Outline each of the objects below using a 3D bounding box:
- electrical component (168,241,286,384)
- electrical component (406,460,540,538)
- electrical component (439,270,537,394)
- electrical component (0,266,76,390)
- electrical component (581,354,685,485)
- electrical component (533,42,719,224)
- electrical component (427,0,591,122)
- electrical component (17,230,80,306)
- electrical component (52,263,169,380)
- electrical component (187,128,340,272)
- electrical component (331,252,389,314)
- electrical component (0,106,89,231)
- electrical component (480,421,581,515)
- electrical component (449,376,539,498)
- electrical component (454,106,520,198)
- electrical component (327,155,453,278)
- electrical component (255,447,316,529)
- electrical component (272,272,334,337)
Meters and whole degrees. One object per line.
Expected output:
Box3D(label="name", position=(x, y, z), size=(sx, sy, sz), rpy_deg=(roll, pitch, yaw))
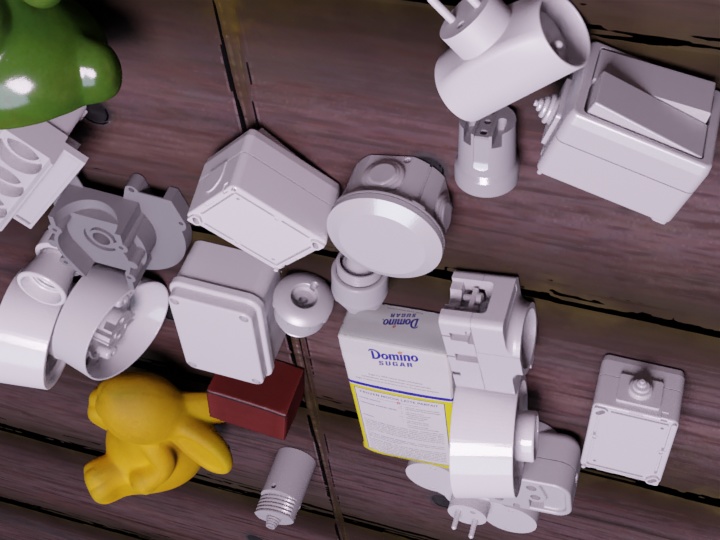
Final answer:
Box3D(label="electrical component", position=(-0.108, 0.037, 0.888), size=(0.078, 0.057, 0.113), rpy_deg=(13, 145, 12))
Box3D(label="electrical component", position=(0.104, 0.211, 0.998), size=(0.138, 0.073, 0.052), rpy_deg=(30, 145, -13))
Box3D(label="electrical component", position=(0.098, 0.047, 0.798), size=(0.056, 0.050, 0.089), rpy_deg=(7, 143, 21))
Box3D(label="electrical component", position=(-0.284, 0.056, 0.967), size=(0.060, 0.108, 0.108), rpy_deg=(15, 146, -1))
Box3D(label="electrical component", position=(0.208, 0.107, 0.817), size=(0.062, 0.061, 0.096), rpy_deg=(12, 137, 13))
Box3D(label="electrical component", position=(0.144, -0.080, 0.591), size=(0.096, 0.061, 0.061), rpy_deg=(22, 145, -1))
Box3D(label="electrical component", position=(0.070, -0.126, 0.583), size=(0.079, 0.043, 0.077), rpy_deg=(39, 142, -25))
Box3D(label="electrical component", position=(-0.258, -0.004, 0.913), size=(0.045, 0.055, 0.045), rpy_deg=(14, 145, 10))
Box3D(label="electrical component", position=(-0.217, 0.045, 0.925), size=(0.064, 0.099, 0.099), rpy_deg=(24, 146, 7))
Box3D(label="electrical component", position=(-0.060, -0.047, 0.751), size=(0.096, 0.061, 0.062), rpy_deg=(31, 145, -28))
Box3D(label="electrical component", position=(0.000, 0.000, 0.793), size=(0.043, 0.043, 0.062), rpy_deg=(14, 144, 11))
Box3D(label="electrical component", position=(-0.250, -0.086, 0.790), size=(0.079, 0.063, 0.121), rpy_deg=(35, 143, -18))
Box3D(label="electrical component", position=(0.141, 0.167, 0.930), size=(0.095, 0.059, 0.053), rpy_deg=(8, 143, 19))
Box3D(label="electrical component", position=(0.111, 0.130, 0.859), size=(0.060, 0.108, 0.108), rpy_deg=(3, 142, 15))
Box3D(label="electrical component", position=(0.078, -0.074, 0.656), size=(0.040, 0.040, 0.046), rpy_deg=(11, 138, 15))
Box3D(label="electrical component", position=(0.022, -0.036, 0.725), size=(0.080, 0.051, 0.080), rpy_deg=(14, 145, 10))
Box3D(label="electrical component", position=(-0.079, 0.229, 1.113), size=(0.043, 0.081, 0.043), rpy_deg=(14, 145, 10))
Box3D(label="electrical component", position=(-0.048, 0.034, 0.865), size=(0.048, 0.048, 0.062), rpy_deg=(21, 152, 1))
